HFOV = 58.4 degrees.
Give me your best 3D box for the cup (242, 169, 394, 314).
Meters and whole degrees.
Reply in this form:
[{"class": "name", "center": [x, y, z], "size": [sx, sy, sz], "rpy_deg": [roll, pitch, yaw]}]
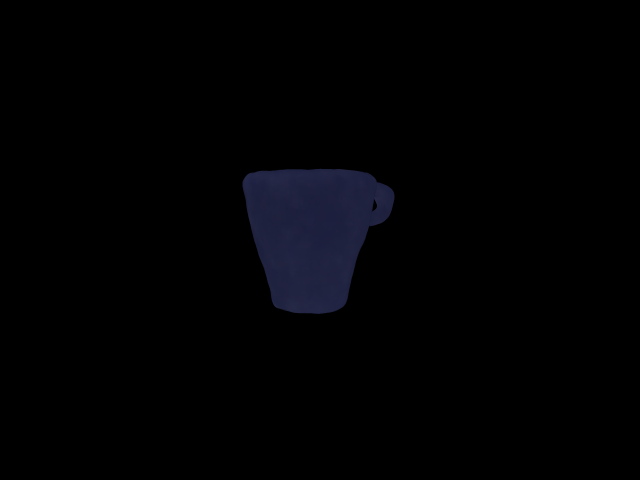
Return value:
[{"class": "cup", "center": [0.004, 0.001, 0.400], "size": [0.118, 0.095, 0.091], "rpy_deg": [-1, 2, -34]}]
